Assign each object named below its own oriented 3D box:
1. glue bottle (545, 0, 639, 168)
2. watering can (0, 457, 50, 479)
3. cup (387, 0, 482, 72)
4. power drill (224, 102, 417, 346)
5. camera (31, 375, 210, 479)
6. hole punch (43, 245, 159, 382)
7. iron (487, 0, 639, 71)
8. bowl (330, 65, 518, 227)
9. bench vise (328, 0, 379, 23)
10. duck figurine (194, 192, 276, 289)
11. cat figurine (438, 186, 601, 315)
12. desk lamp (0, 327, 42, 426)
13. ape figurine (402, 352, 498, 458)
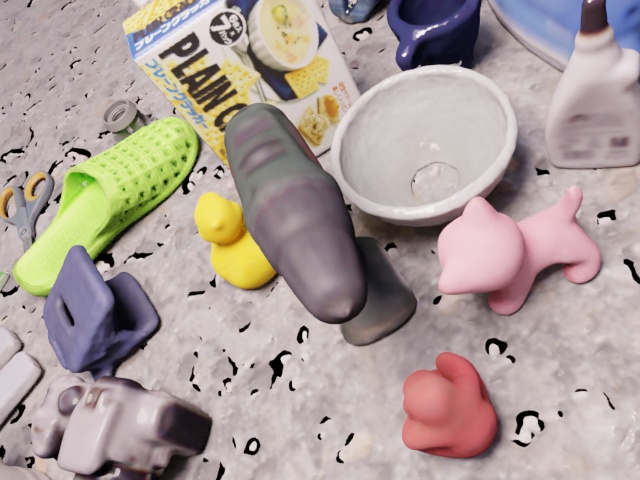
[{"bbox_3d":[0.211,-0.117,0.440,0.078,0.174,0.037,3,63,26],"label":"glue bottle"},{"bbox_3d":[-0.329,0.222,0.476,0.101,0.195,0.172,-34,53,4],"label":"watering can"},{"bbox_3d":[0.117,-0.198,0.579,0.091,0.095,0.118,19,71,32],"label":"cup"},{"bbox_3d":[0.004,0.002,0.443,0.075,0.209,0.229,-34,53,4],"label":"power drill"},{"bbox_3d":[-0.188,0.191,0.488,0.142,0.101,0.137,0,62,25],"label":"camera"},{"bbox_3d":[-0.237,0.076,0.585,0.101,0.091,0.108,-44,53,-4],"label":"hole punch"},{"bbox_3d":[0.227,-0.268,0.541,0.118,0.142,0.257,-38,53,0],"label":"iron"},{"bbox_3d":[0.098,-0.075,0.529,0.167,0.075,0.167,-11,58,19],"label":"bowl"},{"bbox_3d":[0.050,-0.329,0.609,0.206,0.220,0.121,-6,60,22],"label":"bench vise"},{"bbox_3d":[-0.088,-0.006,0.567,0.077,0.086,0.104,-37,53,1],"label":"duck figurine"},{"bbox_3d":[0.144,0.002,0.435,0.127,0.118,0.067,-29,54,7],"label":"cat figurine"},{"bbox_3d":[-0.433,0.153,0.553,0.117,0.214,0.203,28,76,35],"label":"desk lamp"},{"bbox_3d":[0.086,0.118,0.410,0.078,0.092,0.076,-43,53,-3],"label":"ape figurine"}]
